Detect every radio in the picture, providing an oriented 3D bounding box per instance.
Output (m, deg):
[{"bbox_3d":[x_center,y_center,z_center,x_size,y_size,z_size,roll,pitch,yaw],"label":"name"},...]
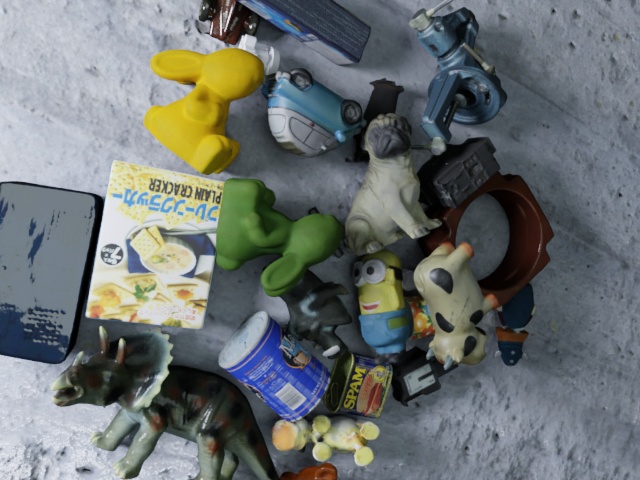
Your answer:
[{"bbox_3d":[-0.378,0.039,0.713,0.131,0.073,0.229,11,89,-19],"label":"radio"}]

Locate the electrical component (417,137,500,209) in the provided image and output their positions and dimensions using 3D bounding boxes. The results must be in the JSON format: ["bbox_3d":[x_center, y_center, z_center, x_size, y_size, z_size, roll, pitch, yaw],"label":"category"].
[{"bbox_3d":[0.224,-0.115,0.884,0.134,0.115,0.058,-42,110,-12],"label":"electrical component"}]

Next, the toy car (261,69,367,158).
[{"bbox_3d":[-0.018,-0.175,0.788,0.161,0.109,0.103,25,84,-35],"label":"toy car"}]

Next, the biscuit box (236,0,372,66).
[{"bbox_3d":[-0.021,-0.330,0.784,0.202,0.059,0.062,21,89,-36],"label":"biscuit box"}]

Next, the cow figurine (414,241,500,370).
[{"bbox_3d":[0.206,0.112,0.832,0.127,0.086,0.194,-32,107,-13],"label":"cow figurine"}]

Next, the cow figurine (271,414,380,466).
[{"bbox_3d":[0.004,0.309,0.863,0.167,0.098,0.068,9,81,-5],"label":"cow figurine"}]

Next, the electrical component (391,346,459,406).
[{"bbox_3d":[0.176,0.225,0.931,0.119,0.048,0.074,-28,103,-15],"label":"electrical component"}]

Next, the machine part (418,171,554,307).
[{"bbox_3d":[0.286,-0.003,0.931,0.201,0.087,0.201,-39,107,-12],"label":"machine part"}]

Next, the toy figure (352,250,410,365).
[{"bbox_3d":[0.101,0.106,0.871,0.082,0.089,0.180,-12,89,19],"label":"toy figure"}]

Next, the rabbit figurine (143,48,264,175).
[{"bbox_3d":[-0.153,-0.195,0.747,0.162,0.122,0.173,42,102,5],"label":"rabbit figurine"}]

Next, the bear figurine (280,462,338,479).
[{"bbox_3d":[0.019,0.448,0.844,0.120,0.132,0.195,-21,123,22],"label":"bear figurine"}]

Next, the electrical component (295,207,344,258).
[{"bbox_3d":[-0.002,-0.003,0.864,0.063,0.021,0.094,-36,106,-13],"label":"electrical component"}]

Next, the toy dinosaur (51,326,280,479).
[{"bbox_3d":[-0.184,0.253,0.779,0.404,0.131,0.192,27,86,-25],"label":"toy dinosaur"}]

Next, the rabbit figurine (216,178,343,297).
[{"bbox_3d":[-0.056,-0.003,0.756,0.170,0.121,0.159,10,77,4],"label":"rabbit figurine"}]

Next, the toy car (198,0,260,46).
[{"bbox_3d":[-0.114,-0.387,0.779,0.089,0.053,0.202,16,88,-22],"label":"toy car"}]

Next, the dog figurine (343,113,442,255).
[{"bbox_3d":[0.084,-0.083,0.840,0.172,0.121,0.190,-21,91,18],"label":"dog figurine"}]

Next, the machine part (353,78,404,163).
[{"bbox_3d":[0.100,-0.190,0.877,0.084,0.039,0.138,7,94,-11],"label":"machine part"}]

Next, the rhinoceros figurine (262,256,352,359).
[{"bbox_3d":[-0.013,0.103,0.842,0.112,0.073,0.190,-40,105,-13],"label":"rhinoceros figurine"}]

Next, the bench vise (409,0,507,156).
[{"bbox_3d":[0.208,-0.246,0.855,0.223,0.129,0.240,44,60,-36],"label":"bench vise"}]

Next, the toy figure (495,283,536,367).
[{"bbox_3d":[0.356,0.152,0.982,0.058,0.064,0.154,-5,103,-56],"label":"toy figure"}]
